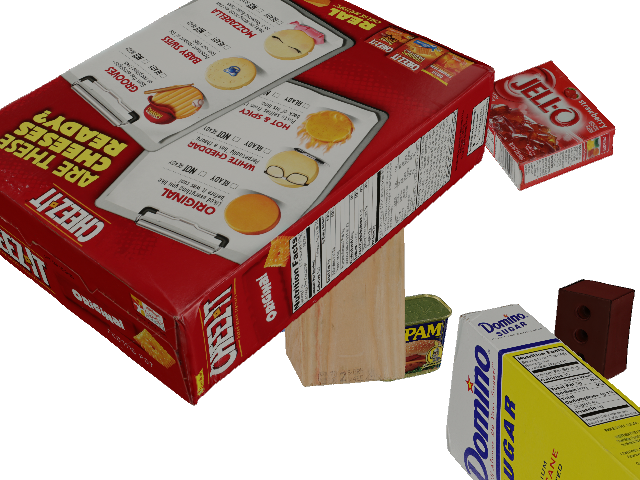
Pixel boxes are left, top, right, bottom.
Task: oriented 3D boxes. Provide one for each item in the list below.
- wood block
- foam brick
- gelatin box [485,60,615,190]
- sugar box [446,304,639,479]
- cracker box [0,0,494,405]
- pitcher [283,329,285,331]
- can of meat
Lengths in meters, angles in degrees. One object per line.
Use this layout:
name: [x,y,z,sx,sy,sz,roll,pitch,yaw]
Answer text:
wood block: [0.018,0.007,0.891,0.090,0.206,0.091,-4,13,-10]
foam brick: [0.244,0.080,0.957,0.053,0.078,0.051,12,17,37]
gelatin box: [0.152,-0.083,0.750,0.073,0.030,0.089,-21,47,-8]
sugar box: [0.125,0.113,0.533,0.048,0.093,0.176,-10,28,-24]
cracker box: [-0.044,-0.042,0.526,0.164,0.072,0.213,32,55,29]
pitcher: [-0.054,-0.024,1.159,0.145,0.243,0.149,-2,20,-9]
can of meat: [0.105,0.120,1.313,0.101,0.084,0.057,-8,29,-25]
